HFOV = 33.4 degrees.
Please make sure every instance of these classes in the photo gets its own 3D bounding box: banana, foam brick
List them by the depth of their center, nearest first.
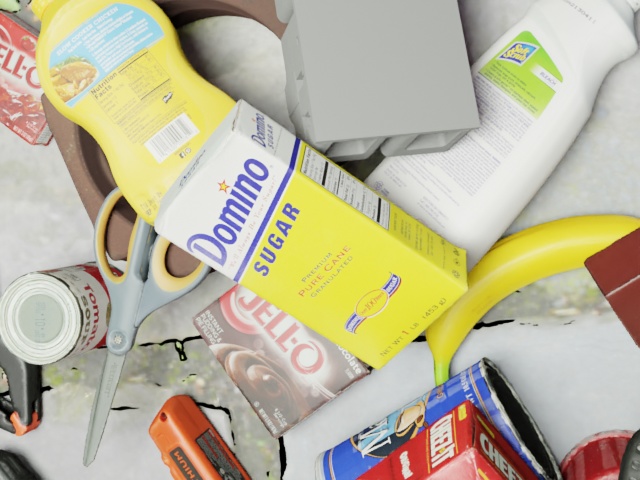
[{"bbox_3d":[0.222,0.038,0.716,0.053,0.051,0.078,-32,115,12],"label":"foam brick"},{"bbox_3d":[0.147,0.027,0.758,0.198,0.037,0.069,-34,105,14],"label":"banana"}]

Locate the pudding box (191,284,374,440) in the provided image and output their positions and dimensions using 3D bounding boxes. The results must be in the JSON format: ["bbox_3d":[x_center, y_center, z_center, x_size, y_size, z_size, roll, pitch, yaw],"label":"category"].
[{"bbox_3d":[-0.027,0.076,0.796,0.090,0.039,0.113,-37,85,12],"label":"pudding box"}]

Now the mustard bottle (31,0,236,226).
[{"bbox_3d":[-0.131,-0.109,0.709,0.096,0.058,0.191,-39,84,-2],"label":"mustard bottle"}]

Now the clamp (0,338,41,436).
[{"bbox_3d":[-0.272,0.075,0.851,0.171,0.039,0.120,46,107,3],"label":"clamp"}]

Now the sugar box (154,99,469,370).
[{"bbox_3d":[-0.004,0.001,0.657,0.176,0.048,0.093,31,123,-18],"label":"sugar box"}]

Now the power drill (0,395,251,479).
[{"bbox_3d":[-0.159,0.202,0.825,0.188,0.057,0.184,-38,89,15],"label":"power drill"}]

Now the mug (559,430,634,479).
[{"bbox_3d":[0.205,0.196,0.730,0.093,0.081,0.117,15,97,11],"label":"mug"}]

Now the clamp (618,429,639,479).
[{"bbox_3d":[0.206,0.183,0.634,0.209,0.036,0.164,-40,100,-30],"label":"clamp"}]

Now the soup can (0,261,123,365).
[{"bbox_3d":[-0.187,0.053,0.798,0.068,0.102,0.068,1,93,12],"label":"soup can"}]

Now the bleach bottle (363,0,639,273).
[{"bbox_3d":[0.135,-0.081,0.729,0.251,0.068,0.103,-47,65,6],"label":"bleach bottle"}]

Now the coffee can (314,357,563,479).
[{"bbox_3d":[0.082,0.161,0.744,0.140,0.102,0.103,-33,86,12],"label":"coffee can"}]

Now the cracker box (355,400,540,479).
[{"bbox_3d":[0.061,0.230,0.673,0.214,0.072,0.164,-38,101,16],"label":"cracker box"}]

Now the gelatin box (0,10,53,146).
[{"bbox_3d":[-0.235,-0.127,0.834,0.089,0.030,0.073,35,100,8],"label":"gelatin box"}]

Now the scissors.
[{"bbox_3d":[-0.120,0.063,0.742,0.096,0.016,0.202,2,95,12],"label":"scissors"}]
